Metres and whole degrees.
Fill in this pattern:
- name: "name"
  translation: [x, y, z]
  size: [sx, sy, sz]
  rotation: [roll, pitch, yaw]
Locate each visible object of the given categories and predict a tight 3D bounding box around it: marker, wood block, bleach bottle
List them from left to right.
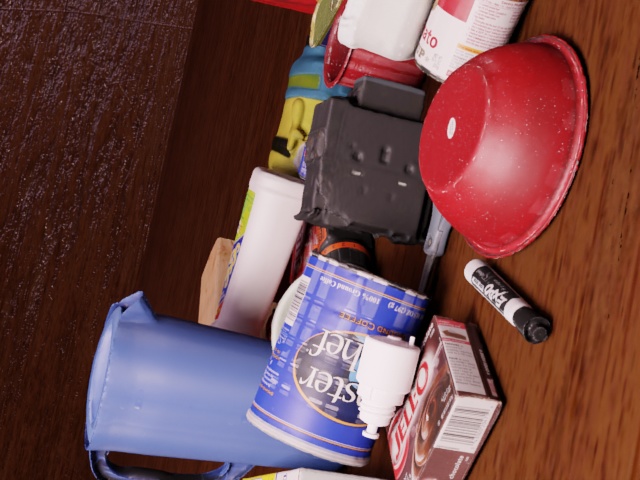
- name: "wood block"
  translation: [-0.102, 0.110, 1.344]
  size: [0.090, 0.090, 0.206]
  rotation: [117, 159, -44]
- name: "bleach bottle"
  translation: [-0.076, 0.050, 1.151]
  size: [0.102, 0.068, 0.251]
  rotation: [-136, 63, -77]
- name: "marker"
  translation: [0.125, 0.040, 0.718]
  size: [0.121, 0.020, 0.020]
  rotation: [-123, 47, -69]

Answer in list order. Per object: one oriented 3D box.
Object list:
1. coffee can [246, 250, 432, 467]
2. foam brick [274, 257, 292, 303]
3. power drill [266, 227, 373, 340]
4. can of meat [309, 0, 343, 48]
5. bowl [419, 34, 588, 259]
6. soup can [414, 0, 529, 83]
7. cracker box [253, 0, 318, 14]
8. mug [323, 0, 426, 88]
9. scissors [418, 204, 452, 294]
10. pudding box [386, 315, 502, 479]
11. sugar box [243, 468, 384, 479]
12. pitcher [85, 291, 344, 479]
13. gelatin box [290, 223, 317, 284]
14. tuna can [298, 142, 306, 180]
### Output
- name: "coffee can"
  translation: [0.015, 0.091, 0.833]
  size: [0.140, 0.102, 0.103]
  rotation: [-69, 15, 0]
- name: "foam brick"
  translation: [-0.045, 0.030, 1.275]
  size: [0.053, 0.051, 0.078]
  rotation: [-102, 28, -57]
- name: "power drill"
  translation: [0.001, 0.066, 1.078]
  size: [0.184, 0.057, 0.188]
  rotation: [-91, 23, -52]
- name: "can of meat"
  translation: [0.045, -0.231, 1.095]
  size: [0.102, 0.083, 0.057]
  rotation: [129, 150, -59]
- name: "bowl"
  translation: [0.115, -0.071, 0.743]
  size: [0.162, 0.055, 0.162]
  rotation: [-167, 90, -68]
- name: "soup can"
  translation: [0.120, -0.173, 0.814]
  size: [0.068, 0.068, 0.102]
  rotation: [-102, 27, -56]
- name: "cracker box"
  translation: [0.020, -0.325, 1.111]
  size: [0.214, 0.164, 0.072]
  rotation: [125, 151, -55]
- name: "mug"
  translation: [0.054, -0.184, 1.032]
  size: [0.117, 0.081, 0.093]
  rotation: [-140, 63, -73]
- name: "scissors"
  translation: [0.101, -0.005, 0.848]
  size: [0.096, 0.016, 0.202]
  rotation: [174, 107, -74]
- name: "pudding box"
  translation: [0.084, 0.125, 0.759]
  size: [0.090, 0.039, 0.114]
  rotation: [-100, 27, -57]
- name: "sugar box"
  translation: [-0.003, 0.222, 0.894]
  size: [0.176, 0.093, 0.048]
  rotation: [144, 135, -68]
- name: "pitcher"
  translation: [-0.091, 0.153, 0.980]
  size: [0.149, 0.242, 0.145]
  rotation: [124, 154, -55]
- name: "gelatin box"
  translation: [-0.008, 0.002, 1.204]
  size: [0.073, 0.030, 0.089]
  rotation: [135, 145, -64]
- name: "tuna can"
  translation: [0.023, -0.070, 1.047]
  size: [0.086, 0.086, 0.034]
  rotation: [-129, 52, -71]
